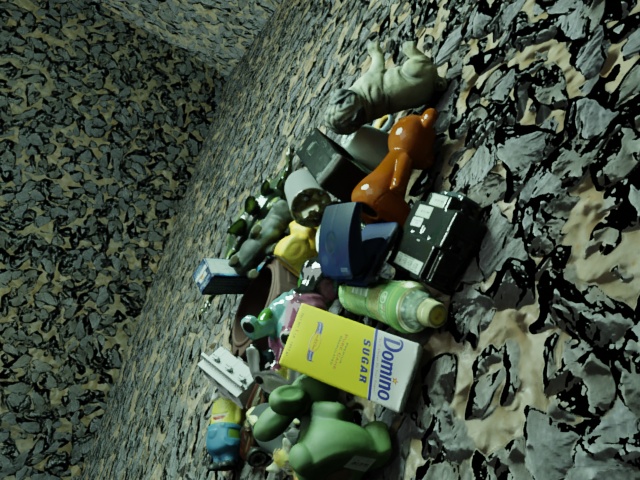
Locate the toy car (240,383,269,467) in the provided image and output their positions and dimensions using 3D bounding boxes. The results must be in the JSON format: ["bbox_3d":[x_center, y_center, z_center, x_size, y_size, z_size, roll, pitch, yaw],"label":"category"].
[{"bbox_3d":[-0.112,0.317,0.989,0.089,0.053,0.202,-127,49,-67],"label":"toy car"}]

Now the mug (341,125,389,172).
[{"bbox_3d":[0.094,-0.181,1.016,0.080,0.107,0.110,-54,27,21],"label":"mug"}]

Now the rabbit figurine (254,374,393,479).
[{"bbox_3d":[-0.009,0.254,0.739,0.121,0.159,0.170,-65,27,24],"label":"rabbit figurine"}]

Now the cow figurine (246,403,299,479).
[{"bbox_3d":[-0.063,0.322,0.864,0.068,0.098,0.167,-58,23,0],"label":"cow figurine"}]

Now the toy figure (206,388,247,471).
[{"bbox_3d":[-0.186,0.374,1.094,0.089,0.082,0.180,75,-168,-58],"label":"toy figure"}]

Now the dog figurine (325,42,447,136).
[{"bbox_3d":[0.116,-0.244,0.945,0.173,0.121,0.190,9,54,30],"label":"dog figurine"}]

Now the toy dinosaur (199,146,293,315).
[{"bbox_3d":[-0.175,-0.027,1.345,0.198,0.105,0.471,67,-132,-87],"label":"toy dinosaur"}]

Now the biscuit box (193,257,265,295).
[{"bbox_3d":[-0.186,0.085,1.227,0.062,0.202,0.059,-53,53,25],"label":"biscuit box"}]

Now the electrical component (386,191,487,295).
[{"bbox_3d":[0.165,-0.003,0.752,0.134,0.058,0.115,-63,25,4],"label":"electrical component"}]

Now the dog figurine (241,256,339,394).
[{"bbox_3d":[-0.020,0.136,0.898,0.109,0.191,0.219,9,29,31],"label":"dog figurine"}]

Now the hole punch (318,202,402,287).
[{"bbox_3d":[0.044,0.006,0.807,0.142,0.092,0.116,0,59,63],"label":"hole punch"}]

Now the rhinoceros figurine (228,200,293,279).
[{"bbox_3d":[-0.119,0.000,1.159,0.190,0.073,0.112,-54,4,1],"label":"rhinoceros figurine"}]

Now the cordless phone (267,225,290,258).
[{"bbox_3d":[-0.084,-0.029,1.304,0.146,0.089,0.184,-60,12,15],"label":"cordless phone"}]

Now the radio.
[{"bbox_3d":[0.038,-0.136,1.048,0.073,0.131,0.230,-52,25,11],"label":"radio"}]

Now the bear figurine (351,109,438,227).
[{"bbox_3d":[0.140,-0.107,0.874,0.196,0.132,0.120,-53,20,-19],"label":"bear figurine"}]

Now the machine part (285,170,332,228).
[{"bbox_3d":[-0.025,-0.082,1.023,0.079,0.079,0.243,-60,14,13],"label":"machine part"}]

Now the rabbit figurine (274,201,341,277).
[{"bbox_3d":[-0.002,-0.003,1.077,0.173,0.122,0.162,-52,13,-6],"label":"rabbit figurine"}]

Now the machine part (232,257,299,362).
[{"bbox_3d":[-0.108,0.150,1.135,0.201,0.087,0.201,-55,23,26],"label":"machine part"}]
